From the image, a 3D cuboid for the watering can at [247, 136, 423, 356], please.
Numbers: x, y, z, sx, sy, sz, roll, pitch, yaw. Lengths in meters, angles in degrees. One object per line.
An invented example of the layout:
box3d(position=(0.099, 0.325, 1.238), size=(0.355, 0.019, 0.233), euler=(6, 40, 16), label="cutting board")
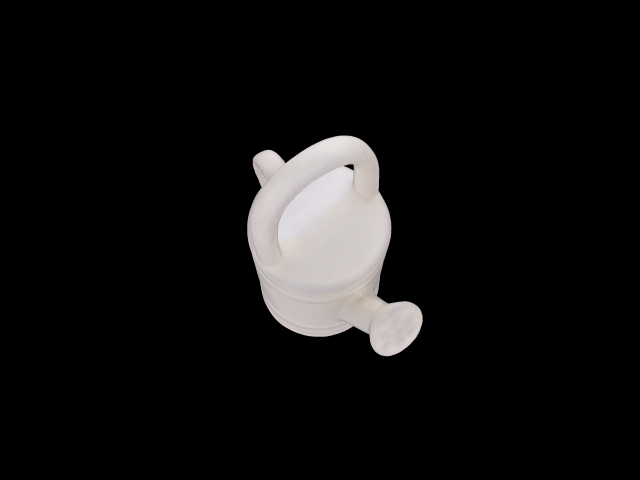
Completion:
box3d(position=(0.005, 0.000, 0.401), size=(0.172, 0.194, 0.101), euler=(32, 70, 13), label="watering can")
